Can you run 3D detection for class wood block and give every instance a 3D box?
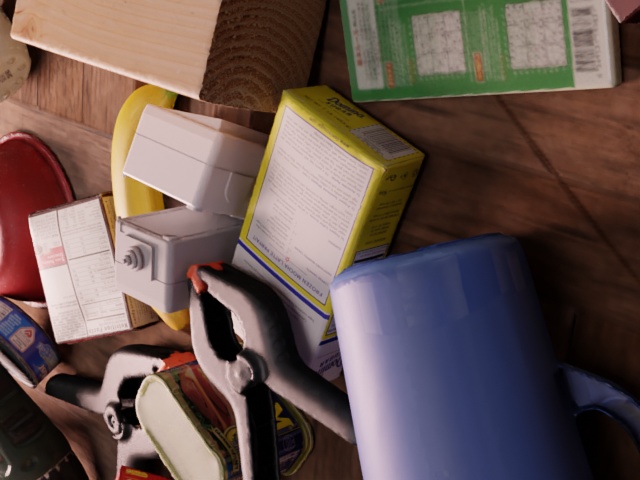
[{"bbox_3d":[-0.104,-0.152,0.705,0.206,0.090,0.091,22,104,40],"label":"wood block"}]

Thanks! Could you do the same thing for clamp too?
[{"bbox_3d":[-0.161,0.138,0.873,0.165,0.036,0.210,54,135,21],"label":"clamp"},{"bbox_3d":[-0.041,0.094,0.683,0.120,0.039,0.171,-51,59,25],"label":"clamp"}]

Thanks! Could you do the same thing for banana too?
[{"bbox_3d":[-0.127,-0.031,0.800,0.070,0.037,0.198,14,109,42],"label":"banana"}]

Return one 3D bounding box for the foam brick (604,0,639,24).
[{"bbox_3d":[0.156,-0.132,0.472,0.053,0.078,0.051,-40,73,42],"label":"foam brick"}]

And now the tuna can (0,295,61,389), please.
[{"bbox_3d":[-0.270,0.090,0.944,0.086,0.033,0.086,33,152,20],"label":"tuna can"}]

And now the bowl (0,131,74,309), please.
[{"bbox_3d":[-0.280,-0.013,0.942,0.162,0.055,0.162,13,108,43],"label":"bowl"}]

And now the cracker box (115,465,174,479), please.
[{"bbox_3d":[-0.153,0.307,0.799,0.213,0.072,0.164,-89,21,-51],"label":"cracker box"}]

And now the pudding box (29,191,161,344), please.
[{"bbox_3d":[-0.182,0.023,0.858,0.090,0.039,0.113,-12,93,33],"label":"pudding box"}]

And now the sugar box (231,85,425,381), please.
[{"bbox_3d":[-0.004,0.001,0.684,0.093,0.048,0.176,40,128,31],"label":"sugar box"}]

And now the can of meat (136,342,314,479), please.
[{"bbox_3d":[-0.069,0.129,0.748,0.102,0.083,0.058,50,129,24],"label":"can of meat"}]

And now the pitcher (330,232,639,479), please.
[{"bbox_3d":[0.093,0.121,0.571,0.145,0.149,0.243,-20,82,60],"label":"pitcher"}]
